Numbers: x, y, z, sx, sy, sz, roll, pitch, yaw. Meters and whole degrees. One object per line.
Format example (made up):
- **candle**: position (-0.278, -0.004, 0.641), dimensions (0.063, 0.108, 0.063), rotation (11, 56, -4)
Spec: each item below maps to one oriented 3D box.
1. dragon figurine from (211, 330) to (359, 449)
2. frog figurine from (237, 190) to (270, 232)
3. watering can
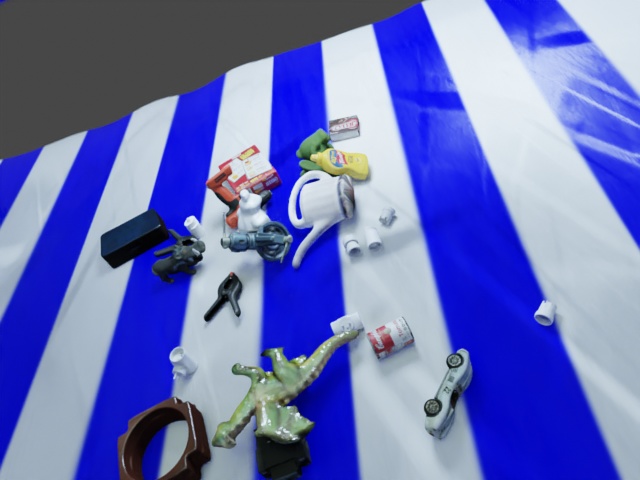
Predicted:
- **dragon figurine**: position (-0.071, 0.363, 1.193), dimensions (0.410, 0.119, 0.248), rotation (-24, 38, 1)
- **frog figurine**: position (-0.219, -0.077, 1.650), dimensions (0.124, 0.156, 0.139), rotation (-42, 47, -13)
- **watering can**: position (0.005, -0.081, 1.607), dimensions (0.223, 0.102, 0.355), rotation (-13, 56, 20)
